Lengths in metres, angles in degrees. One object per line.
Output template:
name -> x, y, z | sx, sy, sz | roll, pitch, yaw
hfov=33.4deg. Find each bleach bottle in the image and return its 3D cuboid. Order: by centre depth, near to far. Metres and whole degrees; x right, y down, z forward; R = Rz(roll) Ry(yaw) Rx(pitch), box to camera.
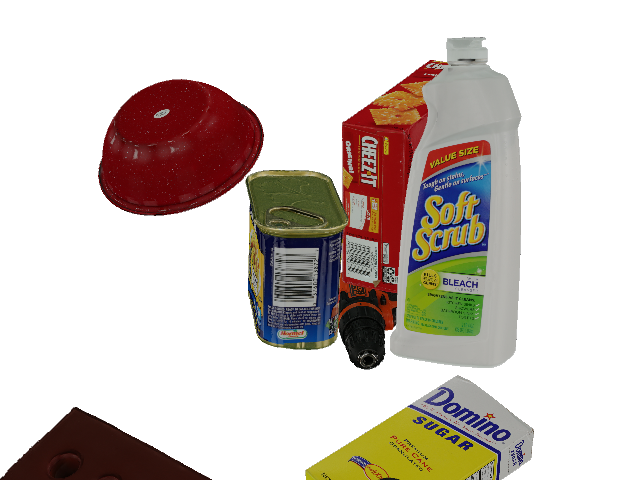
bleach bottle -> 0.106, -0.031, 0.835 | 0.103, 0.251, 0.068 | 5, 14, 28

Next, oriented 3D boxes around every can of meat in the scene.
can of meat -> -0.017, 0.011, 0.684 | 0.057, 0.084, 0.102 | -1, 23, -9

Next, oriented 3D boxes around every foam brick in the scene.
foam brick -> -0.084, 0.116, 0.435 | 0.078, 0.051, 0.052 | 21, 45, 25

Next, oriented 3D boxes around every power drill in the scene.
power drill -> 0.111, 0.082, 1.203 | 0.187, 0.057, 0.184 | -3, 27, -3

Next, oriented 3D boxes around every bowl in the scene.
bowl -> -0.137, -0.098, 0.978 | 0.162, 0.162, 0.055 | 0, -42, 18

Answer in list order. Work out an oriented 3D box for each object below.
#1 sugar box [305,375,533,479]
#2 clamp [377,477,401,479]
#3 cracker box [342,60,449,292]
sugar box -> 0.084, 0.187, 0.893 | 0.176, 0.048, 0.093 | -29, 44, -27
clamp -> -0.028, 0.208, 0.637 | 0.210, 0.036, 0.164 | -5, 27, 2
cracker box -> 0.096, -0.068, 1.043 | 0.072, 0.164, 0.213 | 12, 29, 25
